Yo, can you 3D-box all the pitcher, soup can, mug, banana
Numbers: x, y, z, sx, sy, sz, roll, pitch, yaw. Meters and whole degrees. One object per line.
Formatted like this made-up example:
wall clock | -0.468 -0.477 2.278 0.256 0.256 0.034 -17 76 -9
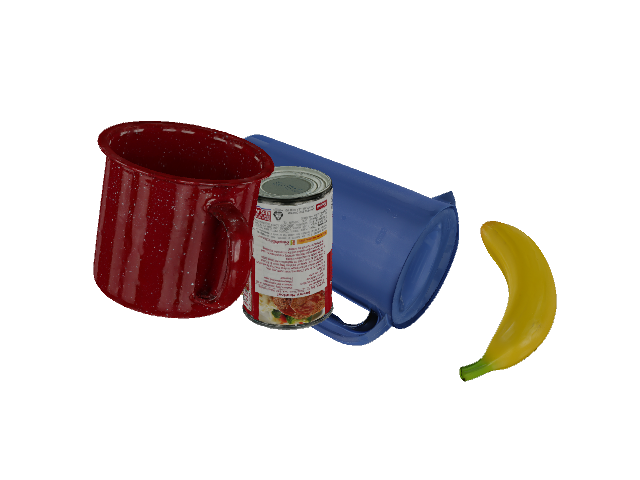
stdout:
pitcher | 0.005 -0.009 1.081 0.243 0.145 0.149 25 27 25
soup can | -0.025 0.004 0.777 0.068 0.102 0.068 0 24 0
mug | -0.070 -0.006 0.564 0.093 0.081 0.117 -6 28 -37
banana | 0.156 0.040 0.863 0.070 0.037 0.197 4 35 13

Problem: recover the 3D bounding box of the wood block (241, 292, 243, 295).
wood block | -0.090 -0.022 1.344 0.090 0.090 0.206 -5 28 -22
